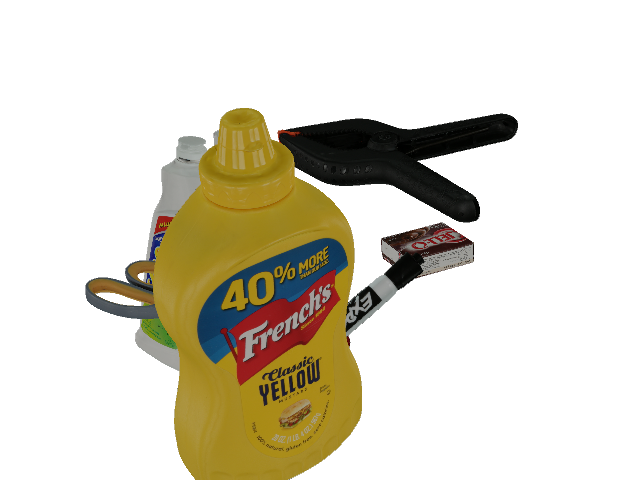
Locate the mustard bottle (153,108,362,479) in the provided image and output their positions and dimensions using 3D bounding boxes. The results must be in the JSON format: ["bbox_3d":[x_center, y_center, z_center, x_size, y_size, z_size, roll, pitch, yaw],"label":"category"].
[{"bbox_3d":[-0.028,0.027,0.495,0.096,0.192,0.058,-21,39,-24],"label":"mustard bottle"}]

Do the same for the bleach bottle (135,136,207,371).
[{"bbox_3d":[-0.146,0.010,1.133,0.103,0.251,0.067,25,31,37],"label":"bleach bottle"}]

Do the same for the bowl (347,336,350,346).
[{"bbox_3d":[-0.044,0.146,1.363,0.162,0.055,0.162,4,23,-2],"label":"bowl"}]

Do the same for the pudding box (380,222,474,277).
[{"bbox_3d":[0.160,0.015,1.599,0.113,0.039,0.090,-16,26,-20],"label":"pudding box"}]

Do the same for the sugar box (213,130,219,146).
[{"bbox_3d":[-0.101,-0.043,1.323,0.048,0.176,0.093,-11,25,-14],"label":"sugar box"}]

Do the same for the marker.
[{"bbox_3d":[0.025,0.050,0.749,0.121,0.020,0.020,-40,5,-6],"label":"marker"}]

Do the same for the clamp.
[{"bbox_3d":[0.066,-0.079,0.941,0.210,0.036,0.164,12,35,25],"label":"clamp"}]

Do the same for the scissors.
[{"bbox_3d":[-0.104,0.057,0.930,0.202,0.016,0.096,12,28,8],"label":"scissors"}]
